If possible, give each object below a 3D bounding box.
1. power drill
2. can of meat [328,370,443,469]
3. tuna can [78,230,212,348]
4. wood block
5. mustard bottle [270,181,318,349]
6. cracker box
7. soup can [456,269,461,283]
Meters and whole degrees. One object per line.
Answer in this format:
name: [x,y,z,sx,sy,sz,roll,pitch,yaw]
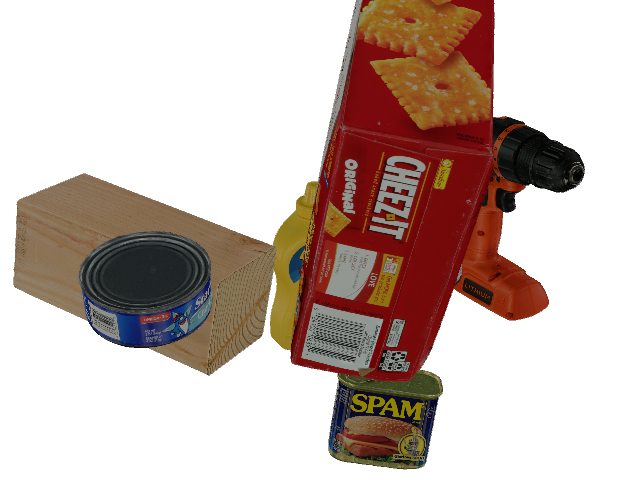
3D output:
power drill: [0.177,-0.023,1.006,0.057,0.188,0.185,-16,27,-25]
can of meat: [0.061,0.170,1.033,0.102,0.084,0.057,8,17,-1]
tuna can: [-0.114,0.032,0.703,0.086,0.034,0.086,0,36,0]
wood block: [-0.153,0.024,0.914,0.206,0.090,0.090,21,27,22]
mustard bottle: [-0.008,0.025,1.190,0.096,0.192,0.058,-12,29,-26]
cracker box: [0.041,-0.060,0.547,0.072,0.213,0.164,11,-43,0]
soup can: [0.075,-0.017,0.827,0.068,0.102,0.068,-4,21,1]
